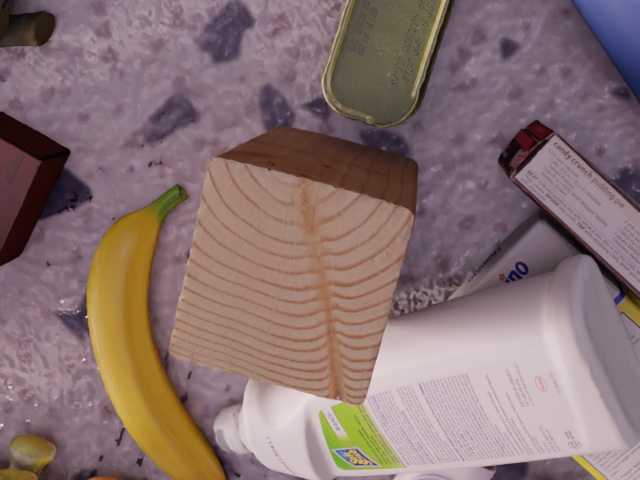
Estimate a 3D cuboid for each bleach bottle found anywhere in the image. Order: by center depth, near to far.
[{"bbox_3d":[0.044,0.084,0.597,0.251,0.068,0.102,-15,117,30],"label":"bleach bottle"}]

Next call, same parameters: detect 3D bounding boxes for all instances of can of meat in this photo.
[{"bbox_3d":[0.039,-0.113,0.582,0.057,0.084,0.102,18,102,2],"label":"can of meat"}]

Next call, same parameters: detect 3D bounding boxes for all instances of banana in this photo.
[{"bbox_3d":[-0.105,0.068,0.654,0.070,0.037,0.198,-6,100,8],"label":"banana"}]

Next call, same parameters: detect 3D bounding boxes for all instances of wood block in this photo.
[{"bbox_3d":[-0.003,0.001,0.545,0.090,0.206,0.091,15,101,3],"label":"wood block"}]

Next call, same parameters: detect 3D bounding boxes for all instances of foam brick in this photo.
[{"bbox_3d":[-0.195,-0.030,0.639,0.053,0.051,0.078,30,102,-1],"label":"foam brick"}]

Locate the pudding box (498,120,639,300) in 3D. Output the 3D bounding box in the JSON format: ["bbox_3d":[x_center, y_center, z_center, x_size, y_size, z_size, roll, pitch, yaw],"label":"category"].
[{"bbox_3d":[0.151,-0.015,0.584,0.113,0.090,0.039,40,102,-2],"label":"pudding box"}]

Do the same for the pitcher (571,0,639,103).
[{"bbox_3d":[0.214,-0.124,0.548,0.149,0.145,0.243,-30,100,23],"label":"pitcher"}]

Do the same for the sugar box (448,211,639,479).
[{"bbox_3d":[0.160,0.074,0.623,0.176,0.048,0.093,44,105,0],"label":"sugar box"}]
